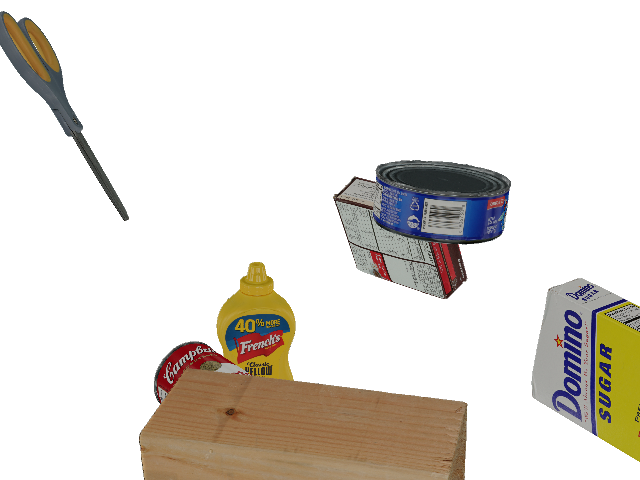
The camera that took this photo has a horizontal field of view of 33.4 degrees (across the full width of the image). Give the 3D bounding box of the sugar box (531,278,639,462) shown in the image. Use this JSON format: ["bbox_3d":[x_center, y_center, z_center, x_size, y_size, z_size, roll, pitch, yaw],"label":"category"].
[{"bbox_3d":[0.226,0.102,0.725,0.048,0.093,0.176,-15,30,-39],"label":"sugar box"}]

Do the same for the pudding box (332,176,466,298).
[{"bbox_3d":[0.072,-0.003,0.966,0.114,0.090,0.039,16,47,41],"label":"pudding box"}]

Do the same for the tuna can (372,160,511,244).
[{"bbox_3d":[0.076,-0.025,0.679,0.086,0.034,0.086,4,17,-1],"label":"tuna can"}]

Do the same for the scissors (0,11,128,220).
[{"bbox_3d":[-0.221,-0.116,0.937,0.016,0.201,0.096,-27,26,10],"label":"scissors"}]

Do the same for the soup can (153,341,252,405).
[{"bbox_3d":[-0.090,0.137,0.922,0.068,0.068,0.102,0,16,-40],"label":"soup can"}]

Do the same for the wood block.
[{"bbox_3d":[-0.008,0.157,0.734,0.206,0.090,0.090,5,26,15],"label":"wood block"}]

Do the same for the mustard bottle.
[{"bbox_3d":[-0.079,0.118,1.308,0.096,0.192,0.058,-2,19,-10],"label":"mustard bottle"}]
